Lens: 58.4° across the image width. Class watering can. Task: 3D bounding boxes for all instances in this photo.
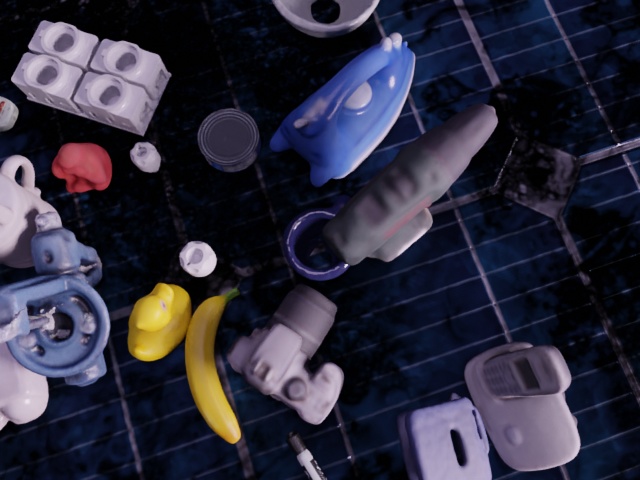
[{"bbox_3d":[-0.408,-0.025,0.699,0.101,0.194,0.173,-1,75,1],"label":"watering can"}]

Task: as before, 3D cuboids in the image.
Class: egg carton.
[{"bbox_3d":[-0.401,0.161,0.715,0.107,0.069,0.150,-21,76,-4],"label":"egg carton"}]

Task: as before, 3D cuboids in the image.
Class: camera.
[{"bbox_3d":[-0.024,0.132,0.701,0.143,0.101,0.137,31,78,9],"label":"camera"}]

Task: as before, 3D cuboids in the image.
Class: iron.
[{"bbox_3d":[0.048,-0.201,0.766,0.118,0.141,0.258,41,80,10],"label":"iron"}]

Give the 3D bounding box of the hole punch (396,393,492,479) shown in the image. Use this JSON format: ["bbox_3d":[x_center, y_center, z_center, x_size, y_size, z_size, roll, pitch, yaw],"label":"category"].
[{"bbox_3d":[0.149,0.242,0.676,0.101,0.091,0.108,-13,76,-2],"label":"hole punch"}]

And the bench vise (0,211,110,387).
[{"bbox_3d":[-0.327,0.066,0.661,0.121,0.220,0.207,-30,77,-7],"label":"bench vise"}]

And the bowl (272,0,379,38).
[{"bbox_3d":[0.009,-0.362,0.843,0.167,0.075,0.167,0,75,1],"label":"bowl"}]

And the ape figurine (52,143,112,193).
[{"bbox_3d":[-0.323,-0.102,0.771,0.077,0.092,0.076,34,78,9],"label":"ape figurine"}]

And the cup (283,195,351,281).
[{"bbox_3d":[0.007,0.003,0.738,0.091,0.095,0.118,27,77,8],"label":"cup"}]

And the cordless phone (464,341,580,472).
[{"bbox_3d":[0.240,0.185,0.641,0.094,0.185,0.147,-24,76,-5],"label":"cordless phone"}]

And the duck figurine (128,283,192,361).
[{"bbox_3d":[-0.210,0.100,0.720,0.077,0.086,0.105,25,77,7],"label":"duck figurine"}]

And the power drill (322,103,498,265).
[{"bbox_3d":[0.102,-0.050,0.691,0.230,0.208,0.075,-41,78,-9],"label":"power drill"}]
